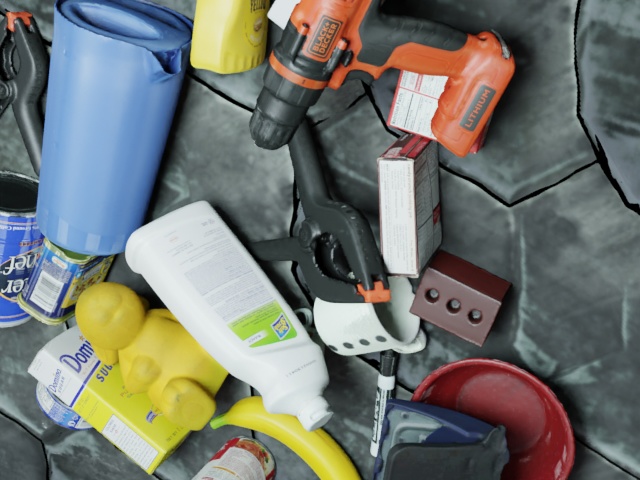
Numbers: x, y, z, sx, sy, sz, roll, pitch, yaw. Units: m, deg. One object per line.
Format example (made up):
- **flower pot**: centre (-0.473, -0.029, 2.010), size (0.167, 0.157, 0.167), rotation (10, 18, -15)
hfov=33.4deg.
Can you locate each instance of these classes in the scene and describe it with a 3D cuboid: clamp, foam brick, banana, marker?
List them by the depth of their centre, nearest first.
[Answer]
- **foam brick**: centre (0.131, 0.054, 0.999), size (0.078, 0.051, 0.053), rotation (25, 116, 13)
- **clamp**: centre (-0.007, 0.001, 1.000), size (0.210, 0.036, 0.165), rotation (53, 130, 37)
- **marker**: centre (0.065, 0.164, 1.083), size (0.020, 0.020, 0.121), rotation (11, 112, 19)
- **clamp**: centre (-0.317, -0.150, 1.124), size (0.120, 0.039, 0.172), rotation (25, 115, 12)
- **banana**: centre (-0.019, 0.221, 1.129), size (0.198, 0.037, 0.070), rotation (33, 122, 9)

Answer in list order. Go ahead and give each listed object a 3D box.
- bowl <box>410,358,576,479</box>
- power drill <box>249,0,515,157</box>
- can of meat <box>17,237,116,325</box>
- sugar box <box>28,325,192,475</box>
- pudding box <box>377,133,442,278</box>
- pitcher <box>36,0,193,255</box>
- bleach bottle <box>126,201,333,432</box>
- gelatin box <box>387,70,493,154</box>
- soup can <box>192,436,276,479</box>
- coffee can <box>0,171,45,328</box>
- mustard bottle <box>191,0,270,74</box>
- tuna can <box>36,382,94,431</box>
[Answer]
- **bowl**: centre (0.167, 0.178, 1.024), size (0.162, 0.055, 0.162), rotation (8, 111, 20)
- **power drill**: centre (0.051, -0.132, 0.881), size (0.187, 0.057, 0.185), rotation (16, 123, -20)
- **can of meat**: centre (-0.263, 0.031, 1.130), size (0.057, 0.102, 0.084), rotation (33, 115, 9)
- **sugar box**: centre (-0.220, 0.166, 1.162), size (0.176, 0.093, 0.048), rotation (40, 118, 5)
- **pudding box**: centre (0.081, -0.033, 0.968), size (0.039, 0.090, 0.113), rotation (1, 109, 20)
- **pitcher**: centre (-0.215, -0.116, 1.052), size (0.145, 0.149, 0.243), rotation (14, 118, -5)
- **bleach bottle**: centre (-0.079, 0.080, 1.018), size (0.251, 0.102, 0.068), rotation (51, 153, 22)
- **gelatin box**: centre (0.112, -0.127, 0.957), size (0.089, 0.030, 0.073), rotation (20, 116, 15)
- **soup can**: centre (-0.098, 0.263, 1.139), size (0.069, 0.102, 0.068), rotation (8, 111, 20)
- **coffee can**: centre (-0.347, 0.009, 1.156), size (0.103, 0.102, 0.140), rotation (24, 115, 14)
- **mustard bottle**: centre (-0.073, -0.251, 0.954), size (0.058, 0.096, 0.192), rotation (16, 113, 19)
- **tuna can**: centre (-0.272, 0.170, 1.190), size (0.086, 0.086, 0.034), rotation (39, 120, 6)
